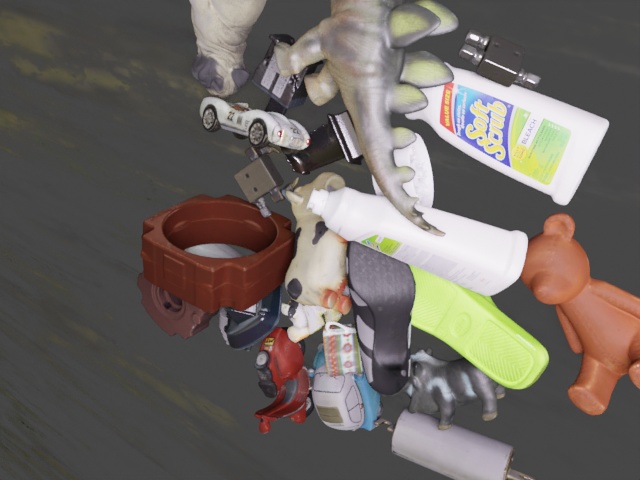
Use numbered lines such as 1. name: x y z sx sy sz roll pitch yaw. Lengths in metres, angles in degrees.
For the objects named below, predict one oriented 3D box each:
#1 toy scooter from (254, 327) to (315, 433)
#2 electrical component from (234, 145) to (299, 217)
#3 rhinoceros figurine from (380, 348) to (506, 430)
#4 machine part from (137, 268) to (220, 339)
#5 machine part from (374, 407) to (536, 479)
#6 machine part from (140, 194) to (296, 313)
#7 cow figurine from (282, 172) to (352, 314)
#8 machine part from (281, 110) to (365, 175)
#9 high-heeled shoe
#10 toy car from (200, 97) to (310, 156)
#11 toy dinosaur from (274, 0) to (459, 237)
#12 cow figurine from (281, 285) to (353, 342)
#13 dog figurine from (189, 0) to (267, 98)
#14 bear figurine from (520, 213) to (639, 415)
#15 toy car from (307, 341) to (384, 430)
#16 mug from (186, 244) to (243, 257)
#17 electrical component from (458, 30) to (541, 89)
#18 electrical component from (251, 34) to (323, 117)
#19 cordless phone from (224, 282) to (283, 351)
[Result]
1. toy scooter: -0.070 0.247 0.913 0.075 0.135 0.183 -4 106 35
2. electrical component: -0.084 -0.096 0.831 0.078 0.045 0.102 -36 89 34
3. rhinoceros figurine: 0.174 0.210 0.782 0.190 0.073 0.112 -19 100 36
4. machine part: -0.275 0.104 1.031 0.180 0.056 0.179 14 117 29
5. machine part: 0.198 0.316 0.809 0.244 0.079 0.079 12 116 28
6. machine part: -0.153 0.015 0.825 0.201 0.201 0.087 22 124 23
7. cow figurine: -0.002 -0.002 0.770 0.127 0.085 0.194 10 84 28
8. machine part: 0.011 -0.132 0.762 0.139 0.039 0.084 -17 105 34
9. high-heeled shoe: 0.077 0.091 0.747 0.145 0.086 0.248 125 135 -77
10. toy car: -0.098 -0.165 0.769 0.202 0.073 0.056 24 103 41
11. toy dinosaur: 0.051 -0.230 0.620 0.199 0.105 0.471 -8 89 31
12. cow figurine: -0.010 0.093 0.850 0.167 0.068 0.098 -41 78 33
13. dog figurine: -0.111 -0.301 0.743 0.173 0.121 0.190 5 126 34
14. bear figurine: 0.297 0.078 0.616 0.196 0.132 0.120 46 138 0
15. toy car: 0.034 0.248 0.869 0.109 0.103 0.161 -4 106 34
16. mug: -0.188 0.047 0.944 0.107 0.081 0.109 39 135 27
17. electrical component: 0.201 -0.200 0.597 0.094 0.063 0.021 26 142 5
18. electrical component: -0.055 -0.221 0.760 0.075 0.048 0.119 43 124 10
19. cordless phone: -0.119 0.142 0.899 0.089 0.147 0.184 8 128 -8
